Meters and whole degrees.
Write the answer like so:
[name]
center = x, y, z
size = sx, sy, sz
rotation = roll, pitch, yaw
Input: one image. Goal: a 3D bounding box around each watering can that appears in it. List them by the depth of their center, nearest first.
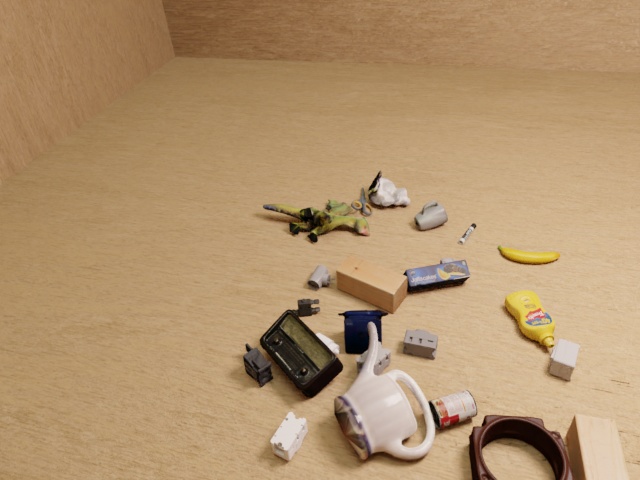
[watering can]
center = 0.134, 0.384, 1.277
size = 0.226, 0.101, 0.354
rotation = -19, 56, -19

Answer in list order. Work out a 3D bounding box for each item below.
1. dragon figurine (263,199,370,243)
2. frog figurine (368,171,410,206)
[dragon figurine]
center = 0.006, -0.098, 1.955
size = 0.413, 0.120, 0.245
rotation = 25, 30, 30
[frog figurine]
center = 0.273, -0.177, 2.022
size = 0.159, 0.120, 0.140
rotation = 31, 28, -12
